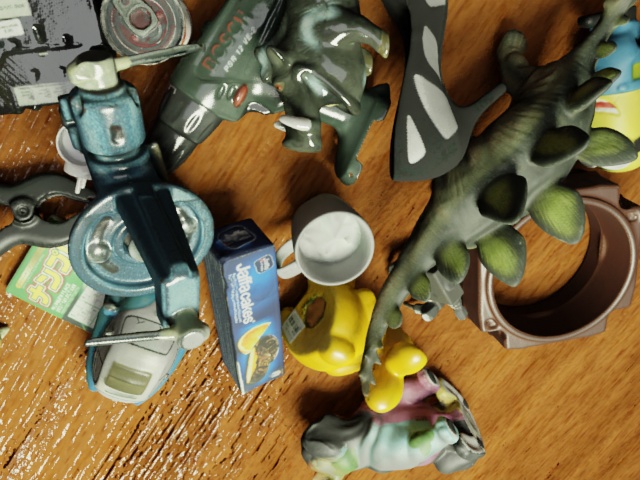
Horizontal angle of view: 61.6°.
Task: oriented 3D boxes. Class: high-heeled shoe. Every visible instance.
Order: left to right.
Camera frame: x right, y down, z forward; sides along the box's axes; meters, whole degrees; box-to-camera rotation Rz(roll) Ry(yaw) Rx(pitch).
[{"bbox_3d":[0.067,-0.178,0.512,0.145,0.086,0.249,-35,83,-5],"label":"high-heeled shoe"}]

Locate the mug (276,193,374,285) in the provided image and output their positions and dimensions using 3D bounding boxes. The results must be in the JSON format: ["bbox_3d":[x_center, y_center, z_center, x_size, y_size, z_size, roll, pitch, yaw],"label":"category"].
[{"bbox_3d":[-0.001,-0.002,0.587,0.109,0.107,0.080,-37,112,9],"label":"mug"}]

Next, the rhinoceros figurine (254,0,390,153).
[{"bbox_3d":[-0.001,-0.172,0.468,0.112,0.073,0.190,-1,101,-12],"label":"rhinoceros figurine"}]

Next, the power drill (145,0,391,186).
[{"bbox_3d":[-0.047,-0.131,0.548,0.207,0.086,0.232,25,99,-10],"label":"power drill"}]

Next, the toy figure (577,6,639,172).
[{"bbox_3d":[0.329,-0.161,0.591,0.089,0.082,0.180,-13,109,-5],"label":"toy figure"}]

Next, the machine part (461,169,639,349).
[{"bbox_3d":[0.272,0.024,0.650,0.201,0.087,0.201,-9,113,-6],"label":"machine part"}]

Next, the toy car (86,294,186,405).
[{"bbox_3d":[-0.204,0.120,0.591,0.109,0.103,0.161,26,101,-16],"label":"toy car"}]

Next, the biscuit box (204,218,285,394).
[{"bbox_3d":[-0.082,0.077,0.596,0.059,0.063,0.202,-20,131,-23],"label":"biscuit box"}]

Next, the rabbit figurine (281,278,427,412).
[{"bbox_3d":[0.057,0.117,0.634,0.173,0.163,0.122,33,91,-36],"label":"rabbit figurine"}]

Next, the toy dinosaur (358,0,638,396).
[{"bbox_3d":[0.168,-0.058,0.536,0.105,0.199,0.471,30,103,-28],"label":"toy dinosaur"}]

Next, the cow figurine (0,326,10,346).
[{"bbox_3d":[-0.388,0.077,0.584,0.098,0.068,0.167,-16,113,-8],"label":"cow figurine"}]

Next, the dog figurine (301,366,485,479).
[{"bbox_3d":[0.082,0.262,0.702,0.219,0.108,0.191,-31,135,18],"label":"dog figurine"}]

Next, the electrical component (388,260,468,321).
[{"bbox_3d":[0.128,0.056,0.653,0.045,0.078,0.102,-40,119,-18],"label":"electrical component"}]

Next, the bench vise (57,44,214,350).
[{"bbox_3d":[-0.140,-0.022,0.428,0.129,0.241,0.223,-8,132,-30],"label":"bench vise"}]

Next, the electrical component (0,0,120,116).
[{"bbox_3d":[-0.254,-0.191,0.504,0.115,0.058,0.134,-7,111,-8],"label":"electrical component"}]
